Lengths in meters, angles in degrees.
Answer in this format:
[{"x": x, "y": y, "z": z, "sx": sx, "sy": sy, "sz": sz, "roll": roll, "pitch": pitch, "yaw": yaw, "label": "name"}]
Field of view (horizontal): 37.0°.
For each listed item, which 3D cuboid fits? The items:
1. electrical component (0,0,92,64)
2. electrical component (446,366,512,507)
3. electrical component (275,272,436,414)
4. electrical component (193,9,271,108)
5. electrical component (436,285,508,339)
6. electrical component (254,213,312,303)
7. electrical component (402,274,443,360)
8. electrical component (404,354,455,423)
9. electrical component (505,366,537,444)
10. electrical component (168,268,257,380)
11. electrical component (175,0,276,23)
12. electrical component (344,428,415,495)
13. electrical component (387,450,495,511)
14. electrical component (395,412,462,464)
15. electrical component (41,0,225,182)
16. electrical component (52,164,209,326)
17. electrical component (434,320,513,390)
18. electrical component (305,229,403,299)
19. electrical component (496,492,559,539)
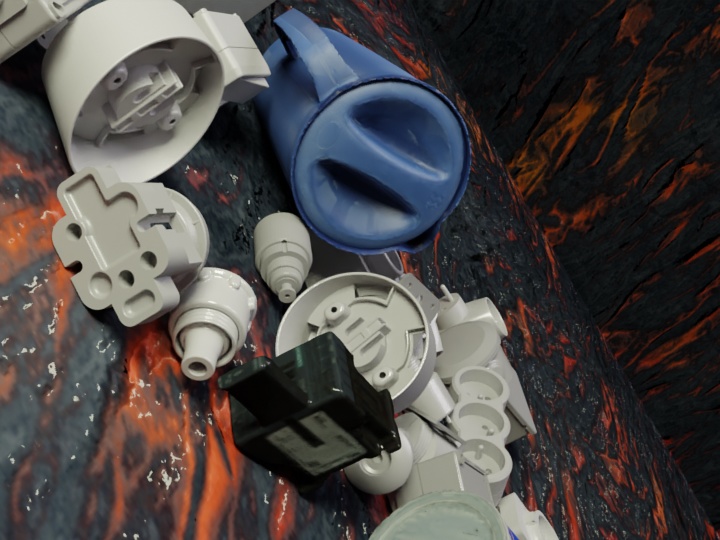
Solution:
[{"x": -0.183, "y": -0.149, "z": 0.559, "sx": 0.061, "sy": 0.061, "sz": 0.096, "roll": 55, "pitch": 24, "yaw": -19, "label": "electrical component"}, {"x": 0.095, "y": 0.154, "z": 0.922, "sx": 0.138, "sy": 0.052, "sz": 0.073, "roll": -81, "pitch": -177, "yaw": -54, "label": "electrical component"}, {"x": 0.000, "y": 0.052, "z": 0.720, "sx": 0.099, "sy": 0.099, "sz": 0.064, "roll": 67, "pitch": 10, "yaw": 24, "label": "electrical component"}, {"x": -0.111, "y": -0.145, "z": 0.776, "sx": 0.061, "sy": 0.062, "sz": 0.096, "roll": 60, "pitch": 15, "yaw": -4, "label": "electrical component"}, {"x": 0.093, "y": 0.050, "z": 1.061, "sx": 0.079, "sy": 0.077, "sz": 0.043, "roll": 55, "pitch": 16, "yaw": -19, "label": "electrical component"}, {"x": -0.053, "y": -0.006, "z": 0.751, "sx": 0.040, "sy": 0.040, "sz": 0.078, "roll": 50, "pitch": 18, "yaw": -35, "label": "electrical component"}, {"x": 0.043, "y": 0.040, "z": 0.933, "sx": 0.077, "sy": 0.043, "sz": 0.079, "roll": 64, "pitch": -26, "yaw": 13, "label": "electrical component"}, {"x": 0.047, "y": 0.096, "z": 0.895, "sx": 0.078, "sy": 0.040, "sz": 0.040, "roll": 59, "pitch": 15, "yaw": -4, "label": "electrical component"}, {"x": 0.132, "y": 0.125, "z": 1.108, "sx": 0.099, "sy": 0.048, "sz": 0.099, "roll": 48, "pitch": 19, "yaw": -39, "label": "electrical component"}, {"x": -0.082, "y": 0.032, "z": 0.578, "sx": 0.048, "sy": 0.048, "sz": 0.062, "roll": 52, "pitch": 24, "yaw": -29, "label": "electrical component"}, {"x": -0.124, "y": -0.256, "z": 0.912, "sx": 0.057, "sy": 0.078, "sz": 0.113, "roll": 62, "pitch": 14, "yaw": 16, "label": "electrical component"}, {"x": 0.016, "y": 0.126, "z": 0.731, "sx": 0.048, "sy": 0.048, "sz": 0.062, "roll": 63, "pitch": 8, "yaw": 10, "label": "electrical component"}, {"x": 0.062, "y": 0.185, "z": 0.750, "sx": 0.062, "sy": 0.061, "sz": 0.096, "roll": 41, "pitch": 32, "yaw": -53, "label": "electrical component"}, {"x": 0.041, "y": 0.134, "z": 0.798, "sx": 0.081, "sy": 0.043, "sz": 0.043, "roll": 41, "pitch": 24, "yaw": -52, "label": "electrical component"}, {"x": -0.123, "y": -0.099, "z": 0.589, "sx": 0.064, "sy": 0.099, "sz": 0.099, "roll": 60, "pitch": 13, "yaw": 23, "label": "electrical component"}, {"x": -0.111, "y": -0.013, "z": 0.540, "sx": 0.078, "sy": 0.058, "sz": 0.057, "roll": 62, "pitch": 17, "yaw": 5, "label": "electrical component"}, {"x": 0.100, "y": 0.089, "z": 1.010, "sx": 0.051, "sy": 0.080, "sz": 0.080, "roll": 60, "pitch": 14, "yaw": -26, "label": "electrical component"}, {"x": 0.000, "y": 0.000, "z": 0.878, "sx": 0.108, "sy": 0.060, "sz": 0.108, "roll": 54, "pitch": 16, "yaw": -23, "label": "electrical component"}, {"x": 0.135, "y": 0.236, "z": 0.894, "sx": 0.089, "sy": 0.056, "sz": 0.050, "roll": 55, "pitch": 16, "yaw": -22, "label": "electrical component"}]
